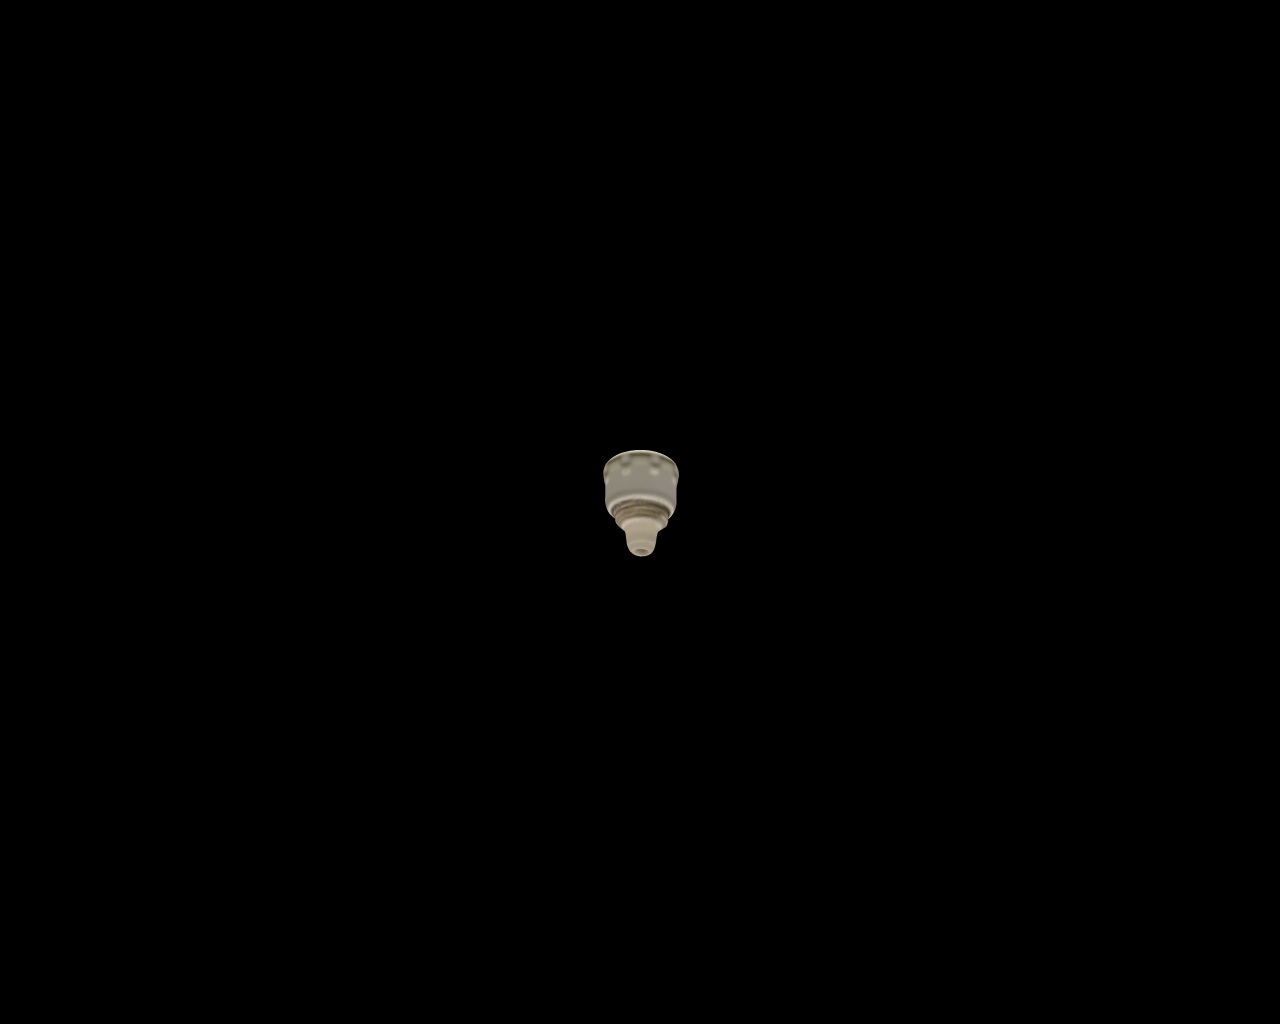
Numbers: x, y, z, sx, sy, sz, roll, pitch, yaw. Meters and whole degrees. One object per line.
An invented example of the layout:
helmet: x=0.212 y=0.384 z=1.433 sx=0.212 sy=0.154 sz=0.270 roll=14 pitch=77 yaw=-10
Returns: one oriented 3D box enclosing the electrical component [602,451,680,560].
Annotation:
electrical component: x=0.001 y=-0.003 z=0.650 sx=0.048 sy=0.062 sz=0.048 roll=0 pitch=-27 yaw=0
